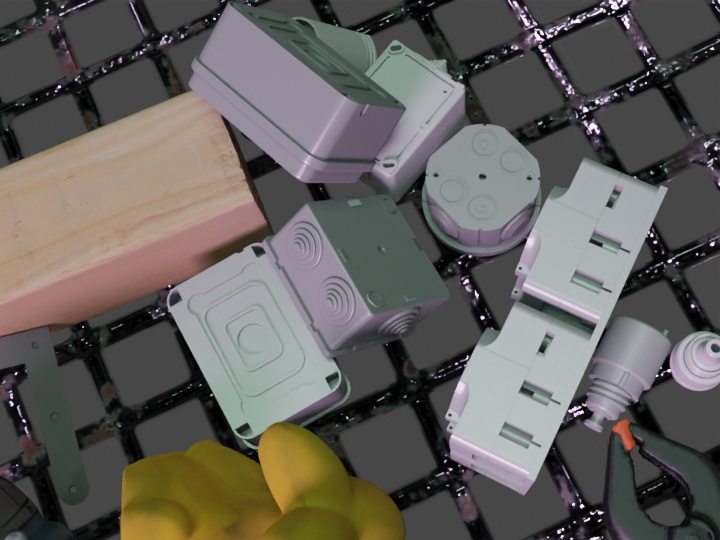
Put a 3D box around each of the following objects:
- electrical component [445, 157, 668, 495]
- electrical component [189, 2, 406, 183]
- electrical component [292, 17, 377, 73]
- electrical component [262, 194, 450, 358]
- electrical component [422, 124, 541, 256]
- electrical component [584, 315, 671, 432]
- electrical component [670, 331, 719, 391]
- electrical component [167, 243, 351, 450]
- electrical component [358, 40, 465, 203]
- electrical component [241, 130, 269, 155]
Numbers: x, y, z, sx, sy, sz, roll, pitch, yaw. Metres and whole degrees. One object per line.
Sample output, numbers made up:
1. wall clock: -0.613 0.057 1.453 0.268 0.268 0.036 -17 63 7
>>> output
1. electrical component: 0.114 0.036 0.658 0.060 0.105 0.186 25 78 12
2. electrical component: -0.039 -0.107 0.658 0.113 0.078 0.057 41 112 20
3. electrical component: -0.018 -0.145 0.739 0.043 0.081 0.043 0 91 38
4. electrical component: 0.000 0.000 0.683 0.048 0.100 0.099 -43 70 36
5. electrical component: 0.081 -0.053 0.714 0.080 0.051 0.080 -1 74 5
6. electrical component: 0.165 0.065 0.679 0.040 0.040 0.078 28 79 12
7. electrical component: 0.214 0.054 0.666 0.035 0.061 0.035 -1 74 5
8. electrical component: -0.064 0.050 0.695 0.078 0.057 0.113 -30 74 -3
9. electrical component: 0.028 -0.102 0.728 0.062 0.061 0.096 37 79 15
10. electrical component: -0.061 -0.119 0.750 0.043 0.043 0.081 -1 74 5
